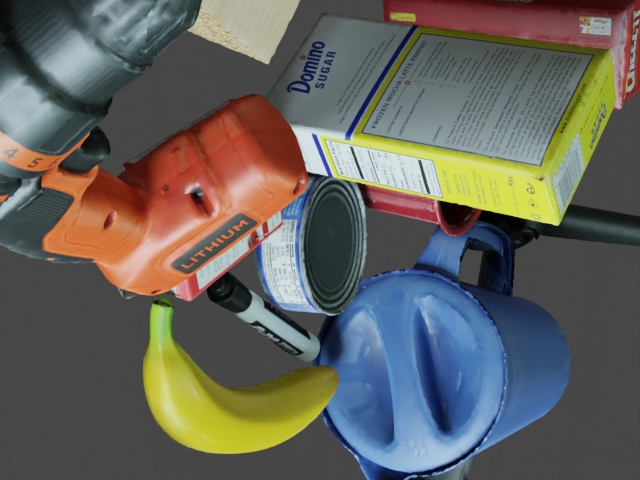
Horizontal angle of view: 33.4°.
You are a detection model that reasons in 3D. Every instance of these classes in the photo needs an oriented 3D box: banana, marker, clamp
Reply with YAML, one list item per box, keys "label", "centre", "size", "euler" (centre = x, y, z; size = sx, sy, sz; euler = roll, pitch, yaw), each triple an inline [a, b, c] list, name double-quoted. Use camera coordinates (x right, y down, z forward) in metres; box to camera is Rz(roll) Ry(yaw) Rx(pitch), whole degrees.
- label: "banana"
  centre: [-0.044, 0.089, 0.603]
  size: [0.069, 0.037, 0.197]
  euler: [-60, 149, -1]
- label: "marker"
  centre: [-0.032, 0.047, 0.632]
  size: [0.121, 0.020, 0.020]
  euler: [44, 64, -56]
- label: "clamp"
  centre: [0.152, -0.008, 0.856]
  size: [0.209, 0.165, 0.036]
  euler: [31, 37, -40]

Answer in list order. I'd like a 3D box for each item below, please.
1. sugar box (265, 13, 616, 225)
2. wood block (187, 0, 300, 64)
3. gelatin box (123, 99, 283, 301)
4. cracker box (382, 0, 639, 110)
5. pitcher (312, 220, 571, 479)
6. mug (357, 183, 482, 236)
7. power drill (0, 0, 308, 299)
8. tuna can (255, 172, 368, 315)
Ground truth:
- label: "sugar box"
  centre: [0.060, -0.070, 0.583]
  size: [0.093, 0.176, 0.048]
  euler: [-58, 144, -27]
- label: "wood block"
  centre: [-0.026, -0.189, 0.418]
  size: [0.206, 0.090, 0.090]
  euler: [-64, 157, 1]
- label: "gelatin box"
  centre: [-0.057, -0.023, 0.551]
  size: [0.089, 0.030, 0.073]
  euler: [-42, 134, -45]
- label: "cracker box"
  centre: [0.165, -0.159, 0.738]
  size: [0.213, 0.164, 0.072]
  euler: [-38, 131, -48]
- label: "pitcher"
  centre: [0.108, 0.082, 0.780]
  size: [0.145, 0.149, 0.242]
  euler: [62, 21, 16]
- label: "mug"
  centre: [0.065, -0.059, 0.691]
  size: [0.117, 0.082, 0.093]
  euler: [-29, 126, -52]
- label: "power drill"
  centre: [-0.079, -0.034, 0.395]
  size: [0.187, 0.185, 0.057]
  euler: [11, 50, -63]
- label: "tuna can"
  centre: [-0.004, 0.001, 0.633]
  size: [0.086, 0.034, 0.086]
  euler: [-9, 100, -62]
